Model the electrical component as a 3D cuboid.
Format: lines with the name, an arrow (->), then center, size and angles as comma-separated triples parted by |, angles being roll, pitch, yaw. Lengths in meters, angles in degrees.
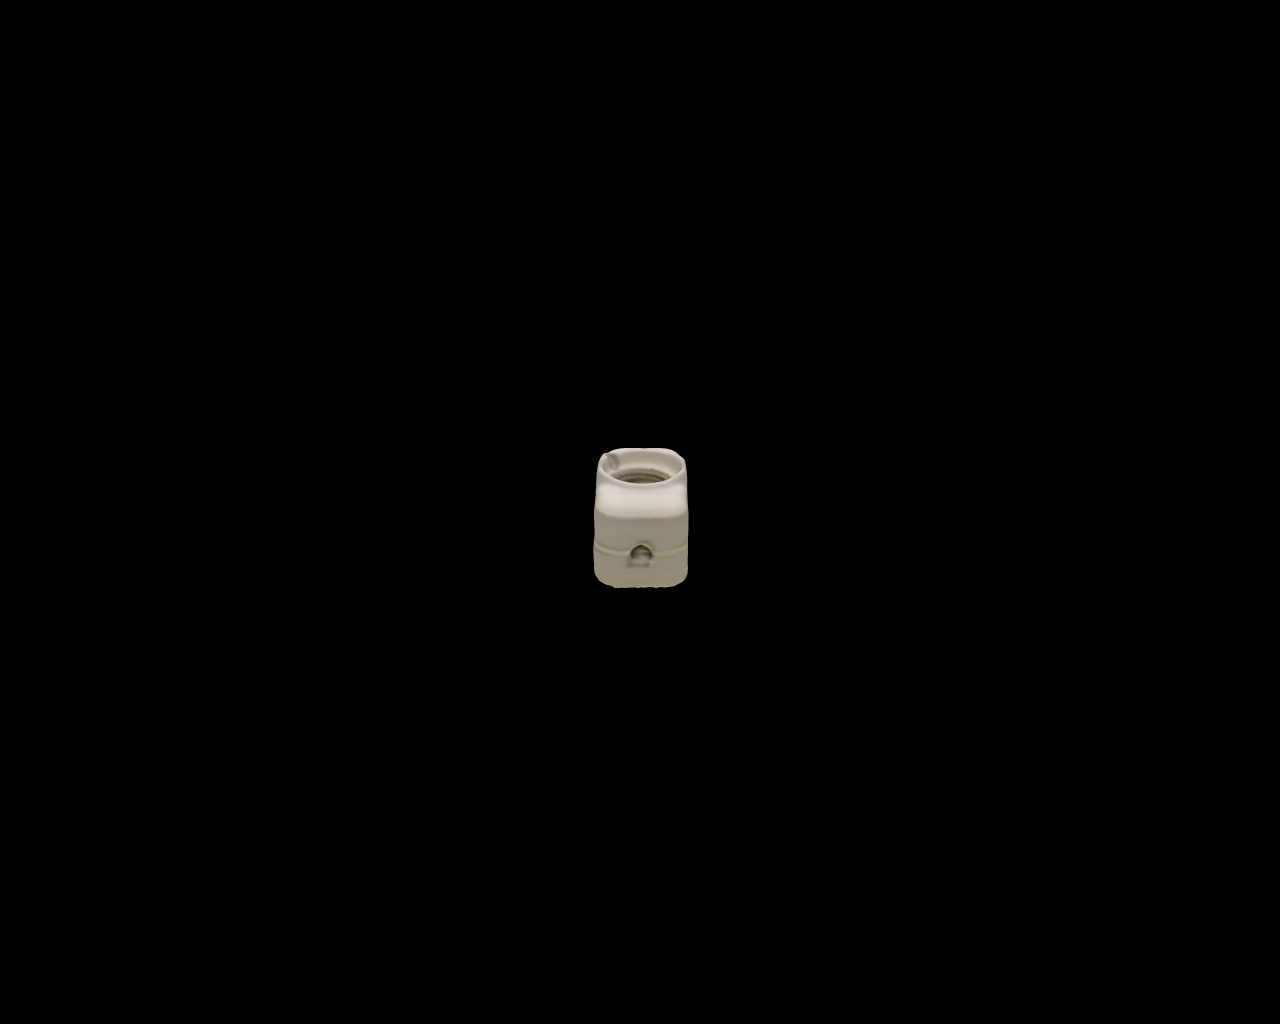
electrical component -> 0.001, -0.003, 0.650 | 0.054, 0.059, 0.095 | 0, 25, 0
